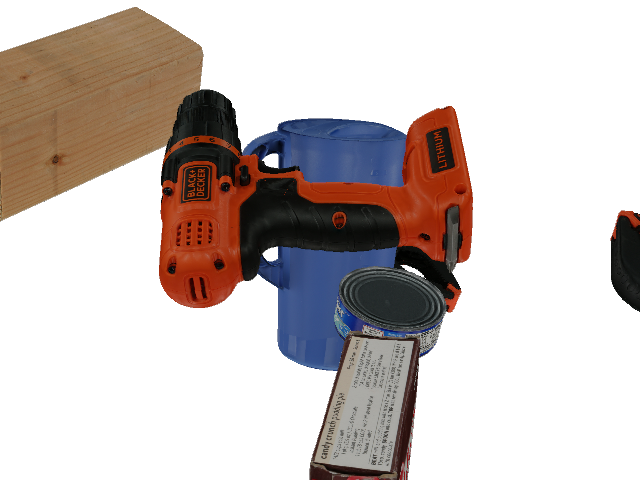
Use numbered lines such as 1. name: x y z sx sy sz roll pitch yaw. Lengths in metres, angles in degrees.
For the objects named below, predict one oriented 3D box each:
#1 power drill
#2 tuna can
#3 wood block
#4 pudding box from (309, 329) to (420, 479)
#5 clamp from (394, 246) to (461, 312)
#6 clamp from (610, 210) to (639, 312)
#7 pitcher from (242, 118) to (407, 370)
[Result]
1. power drill: -0.006 -0.038 0.660 0.187 0.057 0.184 -6 44 2
2. tuna can: 0.054 0.057 0.842 0.086 0.034 0.086 8 31 -5
3. wood block: -0.203 -0.109 0.876 0.090 0.091 0.205 34 44 26
4. pudding box: 0.019 0.104 0.464 0.039 0.090 0.113 7 24 5
5. clamp: 0.070 0.016 1.247 0.164 0.036 0.210 -21 51 -39
6. clamp: 0.259 0.042 0.711 0.120 0.039 0.171 -2 45 -19
7. pitcher: 0.007 0.001 1.066 0.149 0.243 0.144 10 16 22
